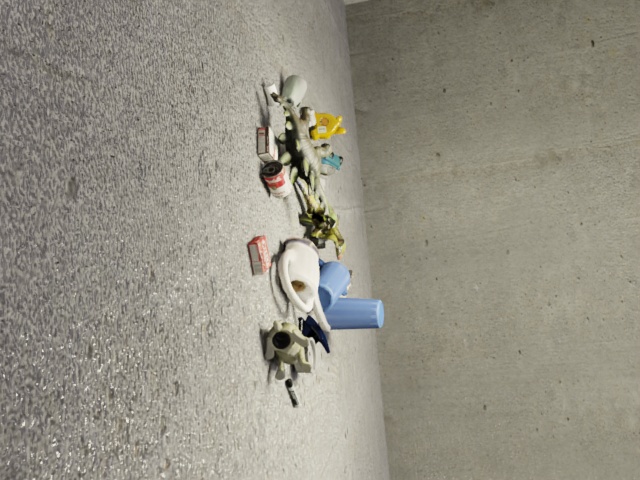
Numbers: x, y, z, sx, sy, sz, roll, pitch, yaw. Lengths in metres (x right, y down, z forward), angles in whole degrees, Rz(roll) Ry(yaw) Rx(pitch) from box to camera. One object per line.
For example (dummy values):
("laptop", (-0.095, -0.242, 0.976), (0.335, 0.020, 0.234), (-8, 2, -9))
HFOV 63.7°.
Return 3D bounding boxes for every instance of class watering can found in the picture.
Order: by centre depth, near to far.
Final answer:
("watering can", (-0.044, 0.133, 1.619), (0.341, 0.103, 0.230), (56, 29, -46))

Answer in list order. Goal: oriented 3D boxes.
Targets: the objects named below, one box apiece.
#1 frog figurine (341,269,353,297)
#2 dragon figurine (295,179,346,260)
("frog figurine", (0.065, 0.203, 2.191), (0.141, 0.122, 0.156), (-96, -152, -44))
("dragon figurine", (0.006, -0.099, 1.967), (0.246, 0.122, 0.406), (-70, 138, -71))
